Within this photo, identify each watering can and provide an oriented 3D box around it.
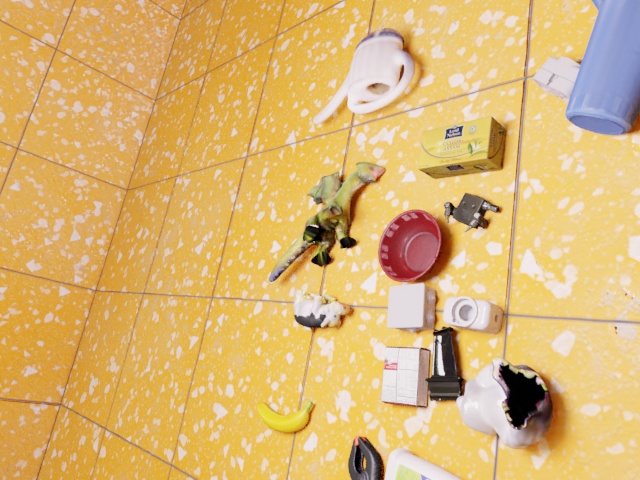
[{"bbox_3d":[0.114,-0.437,1.393,0.346,0.103,0.227,-6,66,45],"label":"watering can"}]

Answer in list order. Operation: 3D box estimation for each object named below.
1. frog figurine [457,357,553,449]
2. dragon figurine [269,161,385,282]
[{"bbox_3d":[0.303,0.278,0.854,0.155,0.123,0.140,104,148,-51],"label":"frog figurine"},{"bbox_3d":[0.004,-0.068,1.358,0.405,0.121,0.249,-34,32,30],"label":"dragon figurine"}]
